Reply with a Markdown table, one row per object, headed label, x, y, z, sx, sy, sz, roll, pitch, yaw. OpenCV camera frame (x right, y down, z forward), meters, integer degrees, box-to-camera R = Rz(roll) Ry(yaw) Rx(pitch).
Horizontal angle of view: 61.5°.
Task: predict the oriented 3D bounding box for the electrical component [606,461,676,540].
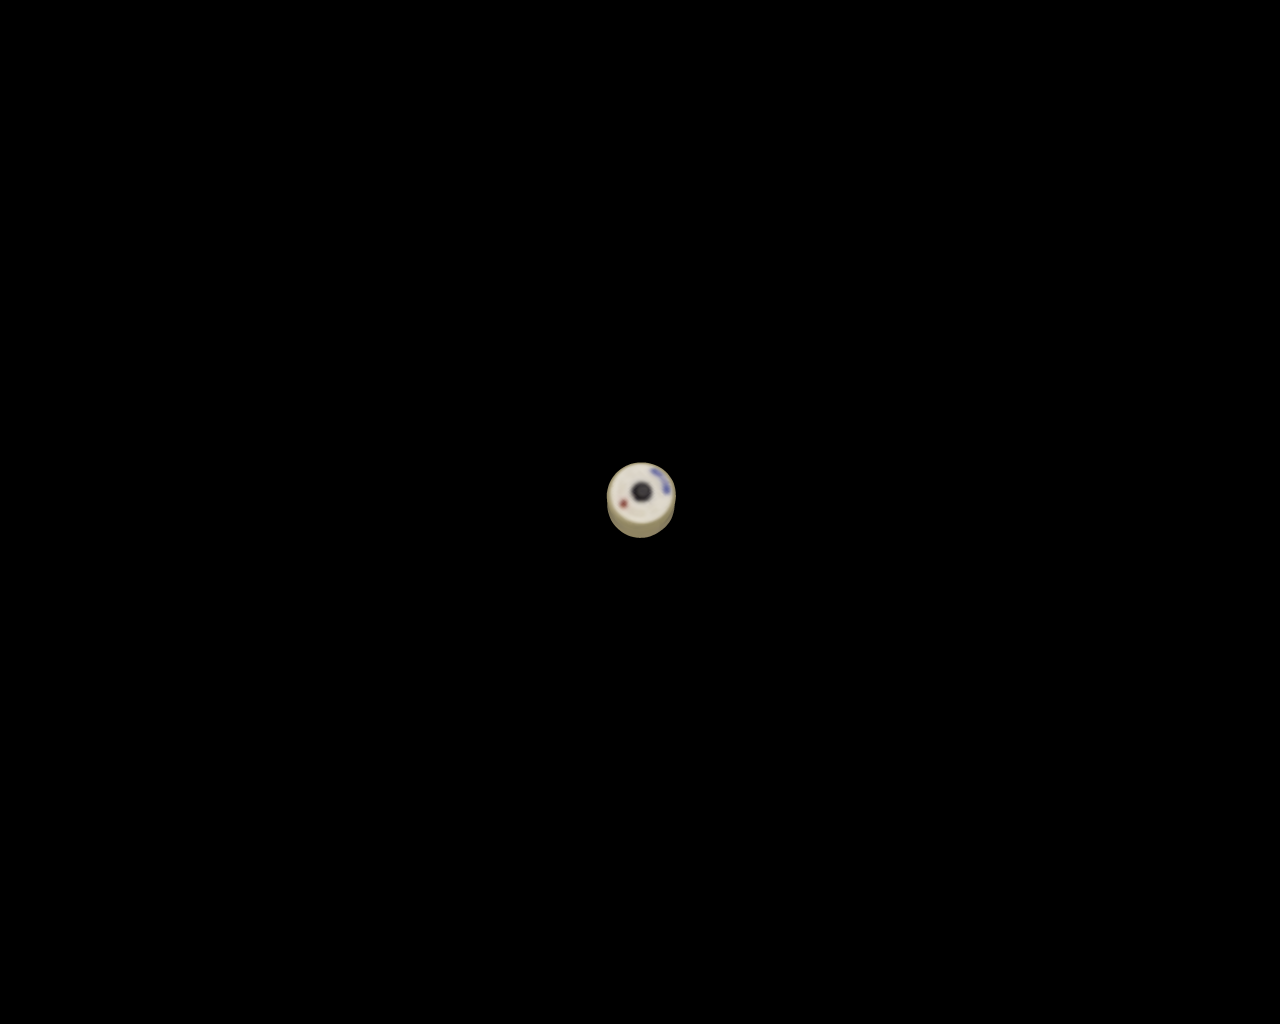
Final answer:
| label | x | y | z | sx | sy | sz | roll | pitch | yaw |
| --- | --- | --- | --- | --- | --- | --- | --- | --- | --- |
| electrical component | 0.001 | -0.003 | 0.650 | 0.040 | 0.040 | 0.078 | 0 | -15 | 0 |
